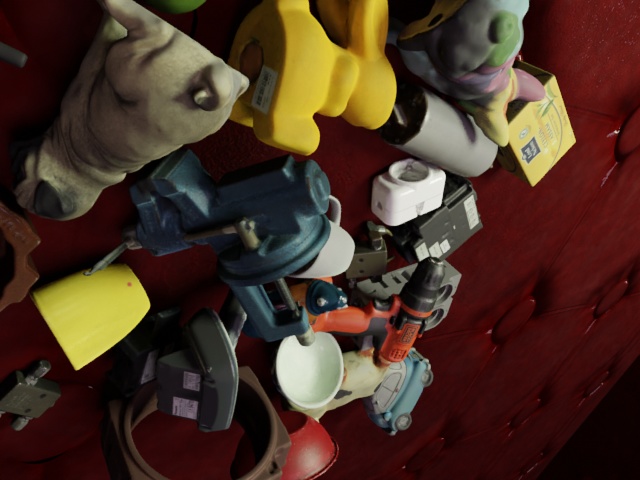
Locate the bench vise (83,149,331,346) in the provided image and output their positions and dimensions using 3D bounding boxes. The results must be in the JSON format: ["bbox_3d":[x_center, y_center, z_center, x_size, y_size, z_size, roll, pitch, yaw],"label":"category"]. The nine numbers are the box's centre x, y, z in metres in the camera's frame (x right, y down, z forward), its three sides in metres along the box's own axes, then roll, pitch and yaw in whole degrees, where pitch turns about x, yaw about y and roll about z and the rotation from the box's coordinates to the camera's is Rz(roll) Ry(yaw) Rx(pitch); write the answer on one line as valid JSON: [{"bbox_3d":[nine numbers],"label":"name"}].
[{"bbox_3d":[-0.078,0.021,0.537,0.224,0.129,0.240,-19,119,9],"label":"bench vise"}]

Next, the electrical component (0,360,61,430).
[{"bbox_3d":[-0.327,0.174,0.602,0.094,0.021,0.063,-45,140,2],"label":"electrical component"}]

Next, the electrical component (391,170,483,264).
[{"bbox_3d":[0.171,-0.025,0.803,0.134,0.058,0.114,-37,138,-6],"label":"electrical component"}]

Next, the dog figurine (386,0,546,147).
[{"bbox_3d":[0.178,-0.187,0.574,0.219,0.192,0.108,33,95,-30],"label":"dog figurine"}]

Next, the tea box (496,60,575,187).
[{"bbox_3d":[0.296,-0.163,0.774,0.098,0.068,0.169,-49,141,7],"label":"tea box"}]

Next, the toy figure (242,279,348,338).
[{"bbox_3d":[-0.036,0.084,0.687,0.154,0.057,0.064,-23,-176,26],"label":"toy figure"}]

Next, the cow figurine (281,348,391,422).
[{"bbox_3d":[0.020,0.247,0.906,0.195,0.086,0.127,-11,125,-33],"label":"cow figurine"}]

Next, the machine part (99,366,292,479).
[{"bbox_3d":[-0.153,0.247,0.666,0.201,0.201,0.087,-4,130,-37],"label":"machine part"}]

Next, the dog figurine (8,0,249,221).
[{"bbox_3d":[-0.154,-0.076,0.413,0.121,0.173,0.190,26,99,-37],"label":"dog figurine"}]

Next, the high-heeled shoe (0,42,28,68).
[{"bbox_3d":[-0.212,-0.224,0.331,0.145,0.086,0.248,26,88,-16],"label":"high-heeled shoe"}]

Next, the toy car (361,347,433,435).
[{"bbox_3d":[0.129,0.272,1.000,0.103,0.109,0.161,27,97,-30],"label":"toy car"}]

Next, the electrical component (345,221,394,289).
[{"bbox_3d":[0.070,0.023,0.777,0.078,0.045,0.102,-10,135,6],"label":"electrical component"}]

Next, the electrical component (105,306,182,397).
[{"bbox_3d":[-0.198,0.117,0.622,0.075,0.048,0.119,-22,140,-49],"label":"electrical component"}]

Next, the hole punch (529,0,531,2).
[{"bbox_3d":[0.212,-0.310,0.576,0.142,0.092,0.115,-51,170,7],"label":"hole punch"}]

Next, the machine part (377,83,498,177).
[{"bbox_3d":[0.150,-0.134,0.675,0.243,0.079,0.079,12,117,-43],"label":"machine part"}]

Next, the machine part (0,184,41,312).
[{"bbox_3d":[-0.326,0.010,0.433,0.179,0.056,0.179,-22,135,-24],"label":"machine part"}]

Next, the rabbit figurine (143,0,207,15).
[{"bbox_3d":[-0.068,-0.216,0.375,0.170,0.121,0.159,-28,-175,18],"label":"rabbit figurine"}]

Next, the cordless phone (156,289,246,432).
[{"bbox_3d":[-0.117,0.117,0.645,0.089,0.184,0.146,18,134,2],"label":"cordless phone"}]

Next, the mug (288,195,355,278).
[{"bbox_3d":[-0.001,-0.002,0.677,0.107,0.081,0.109,19,82,-57],"label":"mug"}]

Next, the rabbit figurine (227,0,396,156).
[{"bbox_3d":[0.005,-0.162,0.512,0.173,0.122,0.162,5,105,-38],"label":"rabbit figurine"}]
